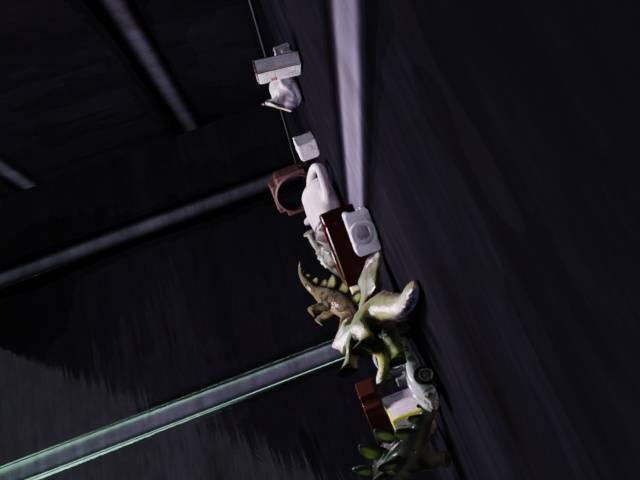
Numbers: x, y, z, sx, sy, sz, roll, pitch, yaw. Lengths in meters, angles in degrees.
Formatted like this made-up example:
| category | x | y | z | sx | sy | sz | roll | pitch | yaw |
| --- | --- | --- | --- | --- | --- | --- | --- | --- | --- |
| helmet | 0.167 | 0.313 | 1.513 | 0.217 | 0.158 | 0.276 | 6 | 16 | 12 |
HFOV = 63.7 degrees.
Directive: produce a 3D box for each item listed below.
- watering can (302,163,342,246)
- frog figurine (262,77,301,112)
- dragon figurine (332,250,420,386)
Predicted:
| category | x | y | z | sx | sy | sz | roll | pitch | yaw |
| --- | --- | --- | --- | --- | --- | --- | --- | --- | --- |
| watering can | 0.005 | -0.079 | 1.568 | 0.340 | 0.104 | 0.229 | 98 | 155 | -57 |
| frog figurine | -0.103 | -0.459 | 1.498 | 0.138 | 0.123 | 0.158 | -72 | -2 | -81 |
| dragon figurine | 0.101 | 0.125 | 0.996 | 0.249 | 0.122 | 0.401 | -94 | 19 | -44 |
